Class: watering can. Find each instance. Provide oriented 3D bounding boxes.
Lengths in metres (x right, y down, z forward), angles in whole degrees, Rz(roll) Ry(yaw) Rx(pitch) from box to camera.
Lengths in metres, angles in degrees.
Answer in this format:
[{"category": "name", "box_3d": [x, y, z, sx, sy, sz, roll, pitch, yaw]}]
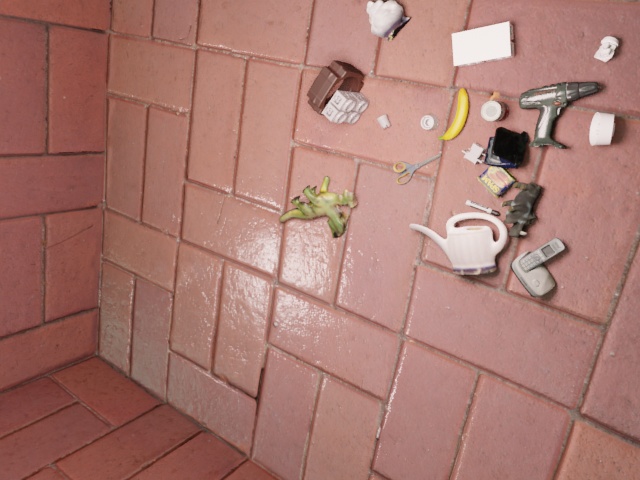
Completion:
[{"category": "watering can", "box_3d": [0.494, 0.019, 1.833, 0.346, 0.105, 0.223, -6, 96, 34]}]

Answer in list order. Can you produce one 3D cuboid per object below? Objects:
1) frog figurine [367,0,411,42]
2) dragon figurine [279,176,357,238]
[{"category": "frog figurine", "box_3d": [0.227, -0.812, 1.864, 0.160, 0.125, 0.135, 47, 141, 4]}, {"category": "dragon figurine", "box_3d": [0.007, -0.108, 2.153, 0.244, 0.124, 0.403, 52, 131, 5]}]
